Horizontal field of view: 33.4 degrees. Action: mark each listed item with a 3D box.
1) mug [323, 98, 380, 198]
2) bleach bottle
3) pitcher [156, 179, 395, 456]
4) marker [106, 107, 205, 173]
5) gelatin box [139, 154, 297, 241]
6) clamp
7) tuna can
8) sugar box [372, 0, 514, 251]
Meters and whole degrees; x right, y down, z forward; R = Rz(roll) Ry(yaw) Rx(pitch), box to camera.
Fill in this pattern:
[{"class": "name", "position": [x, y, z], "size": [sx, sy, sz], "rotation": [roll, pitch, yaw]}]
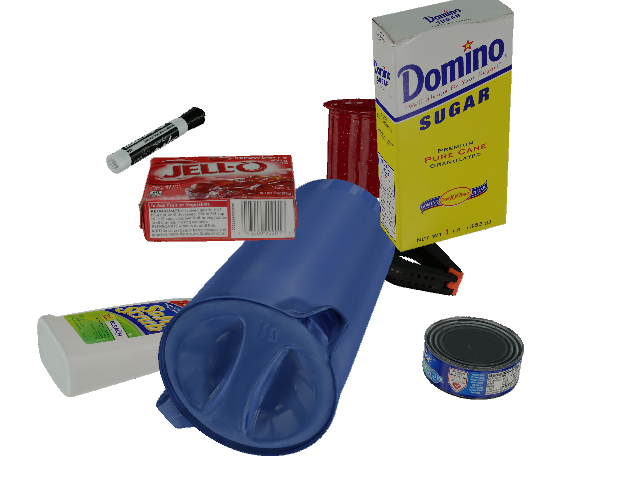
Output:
[{"class": "mug", "position": [0.060, -0.087, 1.007], "size": [0.117, 0.081, 0.093], "rotation": [2, 15, -2]}, {"class": "bleach bottle", "position": [-0.183, 0.103, 1.208], "size": [0.250, 0.068, 0.103], "rotation": [-13, 32, -30]}, {"class": "pitcher", "position": [-0.027, 0.050, 0.841], "size": [0.149, 0.145, 0.242], "rotation": [11, 29, 13]}, {"class": "marker", "position": [-0.155, -0.098, 1.021], "size": [0.020, 0.020, 0.120], "rotation": [0, 28, 44]}, {"class": "gelatin box", "position": [-0.060, -0.027, 0.634], "size": [0.089, 0.030, 0.073], "rotation": [-1, 23, -3]}, {"class": "clamp", "position": [0.065, 0.009, 1.251], "size": [0.210, 0.036, 0.164], "rotation": [32, 38, 23]}, {"class": "tuna can", "position": [0.132, 0.102, 0.927], "size": [0.086, 0.034, 0.086], "rotation": [3, 26, -1]}, {"class": "sugar box", "position": [0.089, -0.083, 0.775], "size": [0.093, 0.176, 0.048], "rotation": [-16, 39, -13]}]
